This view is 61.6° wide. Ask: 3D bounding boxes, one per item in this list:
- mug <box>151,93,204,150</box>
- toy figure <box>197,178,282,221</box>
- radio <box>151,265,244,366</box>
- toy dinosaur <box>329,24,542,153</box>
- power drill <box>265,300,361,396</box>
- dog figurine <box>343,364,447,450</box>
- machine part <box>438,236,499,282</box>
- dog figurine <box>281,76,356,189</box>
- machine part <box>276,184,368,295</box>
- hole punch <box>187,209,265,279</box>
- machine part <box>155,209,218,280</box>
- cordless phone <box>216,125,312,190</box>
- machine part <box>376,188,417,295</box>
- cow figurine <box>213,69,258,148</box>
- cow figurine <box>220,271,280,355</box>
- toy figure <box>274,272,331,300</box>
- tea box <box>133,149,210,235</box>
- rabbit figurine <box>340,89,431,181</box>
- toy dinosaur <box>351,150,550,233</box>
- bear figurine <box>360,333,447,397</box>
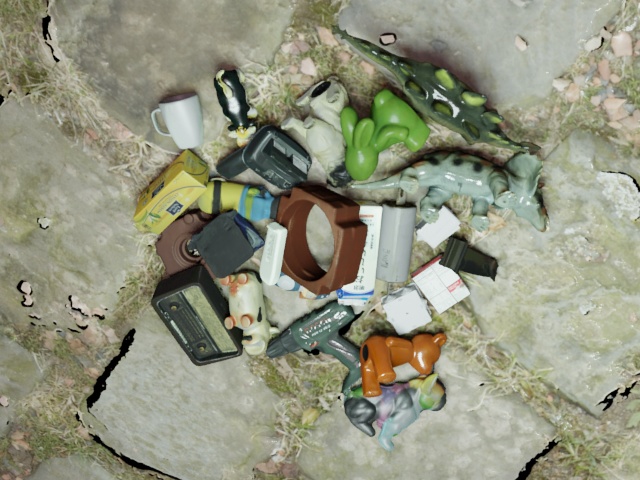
[{"bbox_3d":[-0.300,-0.247,1.145,0.110,0.081,0.107,-12,114,4],"label":"mug"},{"bbox_3d":[-0.176,-0.086,1.171,0.180,0.089,0.082,13,100,4],"label":"toy figure"},{"bbox_3d":[-0.276,0.179,1.228,0.131,0.073,0.229,-18,119,10],"label":"radio"},{"bbox_3d":[0.225,-0.280,1.030,0.471,0.198,0.105,27,102,-4],"label":"toy dinosaur"},{"bbox_3d":[0.015,0.261,1.258,0.232,0.086,0.207,-41,90,11],"label":"power drill"},{"bbox_3d":[0.184,0.360,1.252,0.191,0.108,0.219,37,100,-2],"label":"dog figurine"},{"bbox_3d":[0.328,0.044,1.168,0.139,0.039,0.084,23,84,-17],"label":"machine part"},{"bbox_3d":[0.036,-0.222,1.129,0.172,0.121,0.190,-51,126,-7],"label":"dog figurine"},{"bbox_3d":[-0.002,-0.003,1.126,0.201,0.087,0.201,30,117,40],"label":"machine part"},{"bbox_3d":[-0.193,0.005,1.149,0.142,0.092,0.116,-36,89,20],"label":"hole punch"},{"bbox_3d":[-0.286,0.019,1.226,0.179,0.056,0.179,2,106,5],"label":"machine part"},{"bbox_3d":[-0.125,-0.153,1.159,0.184,0.089,0.146,-21,141,35],"label":"cordless phone"},{"bbox_3d":[0.164,0.004,1.171,0.079,0.079,0.243,7,105,3],"label":"machine part"},{"bbox_3d":[-0.171,-0.269,1.119,0.068,0.098,0.167,-18,103,3],"label":"cow figurine"},{"bbox_3d":[-0.158,0.166,1.228,0.086,0.127,0.194,-9,88,26],"label":"cow figurine"},{"bbox_3d":[-0.048,0.099,1.228,0.154,0.058,0.064,25,144,-3],"label":"toy figure"},{"bbox_3d":[-0.319,-0.102,1.158,0.169,0.098,0.068,-39,122,19],"label":"tea box"},{"bbox_3d":[0.111,-0.197,1.055,0.170,0.121,0.159,-53,136,-2],"label":"rabbit figurine"},{"bbox_3d":[0.284,-0.124,1.096,0.405,0.192,0.131,17,132,12],"label":"toy dinosaur"},{"bbox_3d":[0.190,0.269,1.186,0.196,0.132,0.120,8,139,-18],"label":"bear figurine"}]
